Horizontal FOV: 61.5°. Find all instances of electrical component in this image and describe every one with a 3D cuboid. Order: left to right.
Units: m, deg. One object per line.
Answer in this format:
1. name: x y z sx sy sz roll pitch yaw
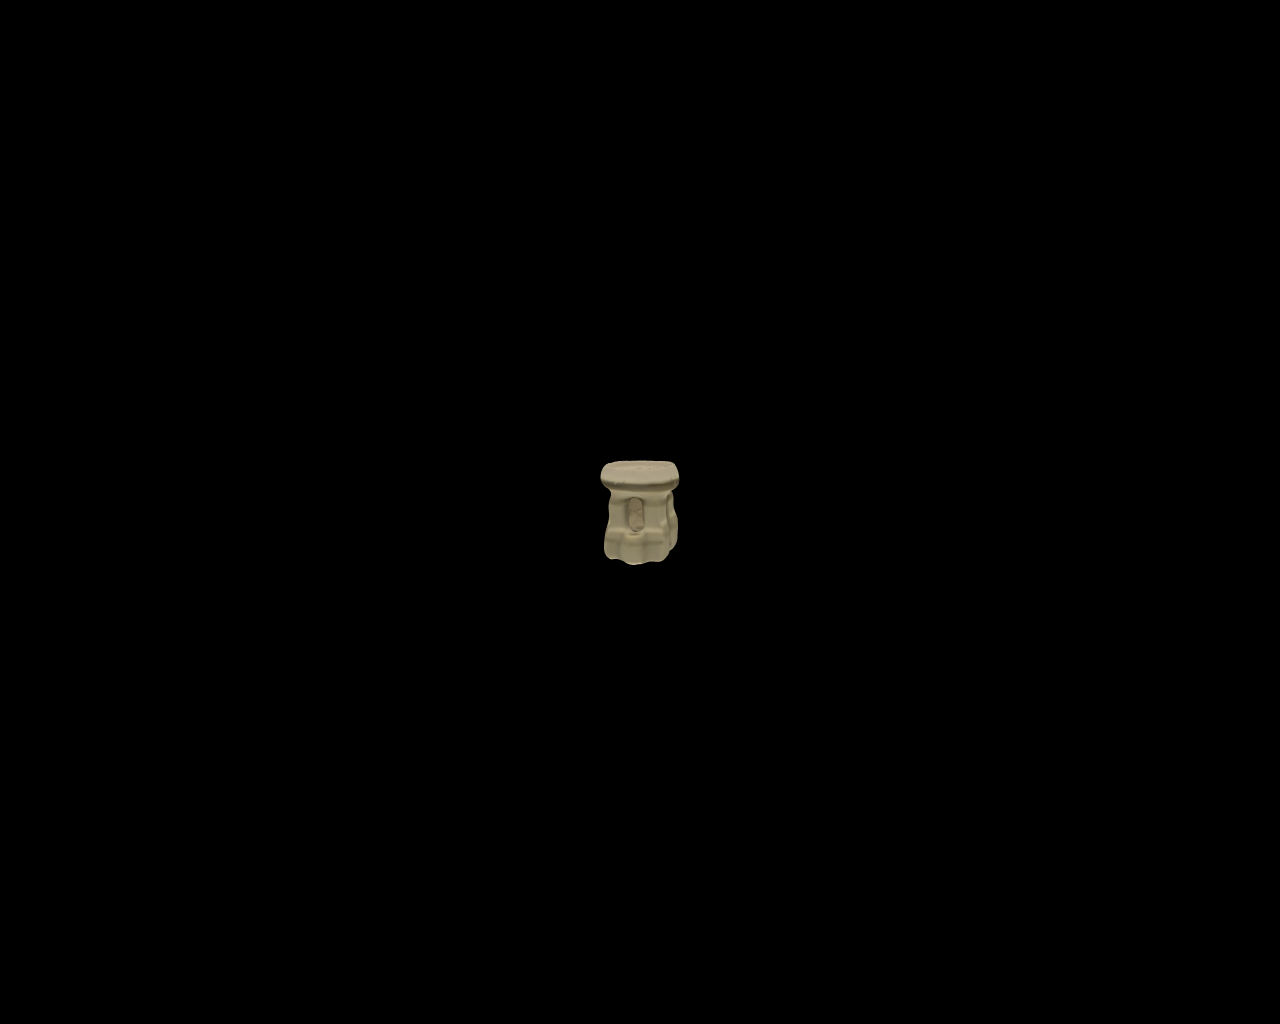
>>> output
1. electrical component: 0.001 -0.003 0.650 0.048 0.055 0.066 2 12 11
